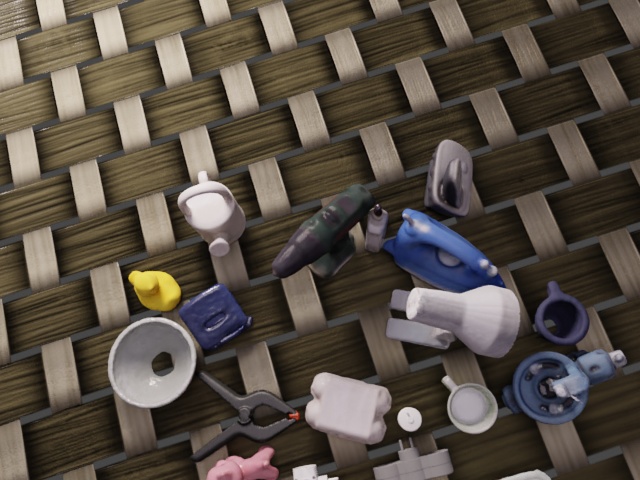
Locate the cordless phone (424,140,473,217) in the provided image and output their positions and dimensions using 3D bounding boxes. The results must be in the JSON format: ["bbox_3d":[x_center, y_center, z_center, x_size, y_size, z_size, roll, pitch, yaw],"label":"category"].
[{"bbox_3d":[0.257,-0.134,1.096,0.094,0.185,0.147,5,75,5],"label":"cordless phone"}]

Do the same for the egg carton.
[{"bbox_3d":[0.051,0.308,1.047,0.150,0.069,0.107,12,76,7],"label":"egg carton"}]

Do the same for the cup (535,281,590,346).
[{"bbox_3d":[0.430,0.140,1.056,0.091,0.095,0.118,-10,74,1],"label":"cup"}]

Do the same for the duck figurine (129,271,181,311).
[{"bbox_3d":[-0.328,0.095,1.122,0.104,0.086,0.077,30,78,11],"label":"duck figurine"}]

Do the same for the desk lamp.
[{"bbox_3d":[0.225,0.138,1.008,0.203,0.213,0.118,9,75,6],"label":"desk lamp"}]

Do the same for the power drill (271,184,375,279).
[{"bbox_3d":[0.010,0.004,1.062,0.075,0.208,0.230,41,81,14],"label":"power drill"}]

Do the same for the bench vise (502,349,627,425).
[{"bbox_3d":[0.420,0.225,0.968,0.207,0.220,0.121,-39,75,-7],"label":"bench vise"}]

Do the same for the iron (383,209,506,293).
[{"bbox_3d":[0.252,0.029,1.074,0.258,0.141,0.119,29,78,11],"label":"iron"}]

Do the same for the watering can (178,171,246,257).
[{"bbox_3d":[-0.205,-0.054,1.099,0.101,0.194,0.172,-38,75,-7],"label":"watering can"}]

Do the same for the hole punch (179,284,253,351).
[{"bbox_3d":[-0.198,0.149,1.096,0.109,0.091,0.101,-34,75,-6],"label":"hole punch"}]

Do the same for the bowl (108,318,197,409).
[{"bbox_3d":[-0.308,0.234,1.088,0.167,0.075,0.167,-1,74,4],"label":"bowl"}]

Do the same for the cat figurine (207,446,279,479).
[{"bbox_3d":[-0.143,0.413,1.005,0.128,0.118,0.067,-20,74,-2],"label":"cat figurine"}]

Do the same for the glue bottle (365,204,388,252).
[{"bbox_3d":[0.108,-0.033,1.084,0.037,0.173,0.078,11,75,7],"label":"glue bottle"}]
